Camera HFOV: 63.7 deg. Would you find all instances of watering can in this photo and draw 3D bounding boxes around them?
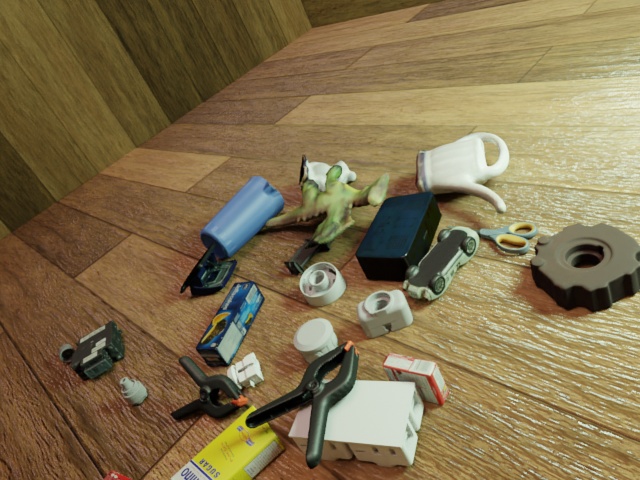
[{"bbox_3d":[0.332,-0.155,1.217,0.223,0.102,0.356,-13,33,24],"label":"watering can"}]

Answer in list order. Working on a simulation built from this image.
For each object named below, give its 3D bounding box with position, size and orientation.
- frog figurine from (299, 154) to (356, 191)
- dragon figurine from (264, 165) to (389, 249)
[{"bbox_3d":[0.022,-0.182,1.521,0.159,0.121,0.139,8,20,-11],"label":"frog figurine"},{"bbox_3d":[0.004,-0.066,1.302,0.406,0.121,0.248,-29,23,22],"label":"dragon figurine"}]
